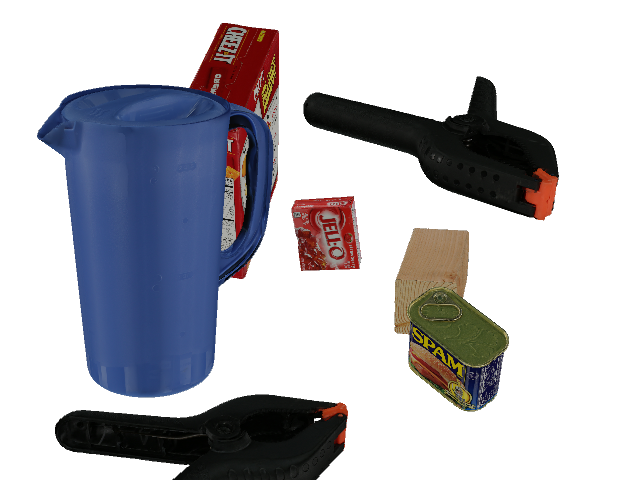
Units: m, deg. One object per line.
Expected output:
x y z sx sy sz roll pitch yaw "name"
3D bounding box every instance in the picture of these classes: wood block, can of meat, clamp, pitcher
0.172 0.060 1.626 0.091 0.090 0.206 4 23 11 "wood block"
0.132 0.109 1.050 0.057 0.084 0.102 -34 54 -26 "can of meat"
0.090 -0.070 0.753 0.164 0.036 0.210 -7 29 -17 "clamp"
-0.130 -0.001 0.874 0.149 0.243 0.144 9 23 17 "pitcher"
-0.058 0.128 0.605 0.171 0.039 0.120 -6 34 -18 "clamp"

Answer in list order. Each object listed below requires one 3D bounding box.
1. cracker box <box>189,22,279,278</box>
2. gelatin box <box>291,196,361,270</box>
-0.094 -0.092 1.118 0.072 0.164 0.214 9 -43 7 "cracker box"
0.008 -0.008 1.287 0.073 0.089 0.030 -2 29 11 "gelatin box"
